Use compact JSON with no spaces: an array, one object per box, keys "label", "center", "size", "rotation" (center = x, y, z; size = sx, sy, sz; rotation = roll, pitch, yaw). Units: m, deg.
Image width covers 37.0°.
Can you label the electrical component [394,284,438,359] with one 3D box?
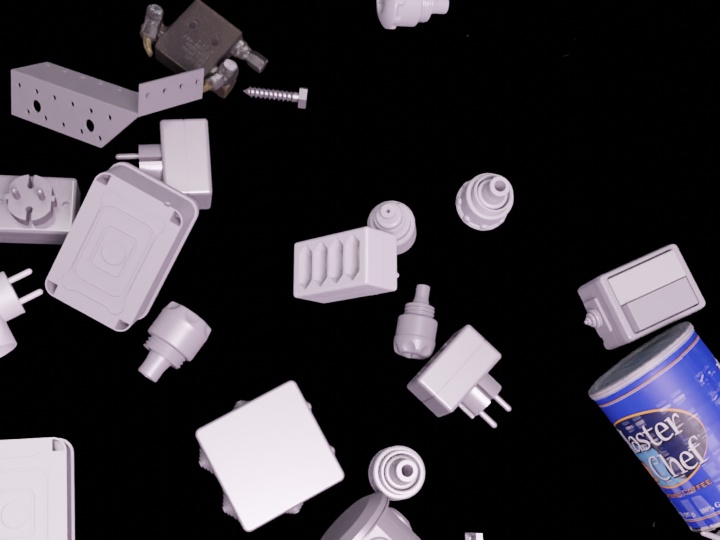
[{"label":"electrical component","center":[0.049,0.043,0.907],"size":[0.035,0.035,0.061],"rotation":[12,74,-7]}]

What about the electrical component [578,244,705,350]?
[{"label":"electrical component","center":[0.239,0.025,0.929],"size":[0.096,0.061,0.061],"rotation":[-23,82,-14]}]

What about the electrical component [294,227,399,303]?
[{"label":"electrical component","center":[0.000,0.000,0.893],"size":[0.076,0.083,0.047],"rotation":[14,72,-46]}]

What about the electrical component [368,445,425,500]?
[{"label":"electrical component","center":[0.032,0.162,0.862],"size":[0.043,0.062,0.043],"rotation":[2,77,-9]}]

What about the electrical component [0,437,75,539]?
[{"label":"electrical component","center":[-0.257,0.185,0.811],"size":[0.078,0.057,0.113],"rotation":[-2,78,-10]}]

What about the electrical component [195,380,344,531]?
[{"label":"electrical component","center":[-0.073,0.148,0.855],"size":[0.100,0.048,0.099],"rotation":[-27,83,-14]}]

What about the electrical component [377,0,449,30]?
[{"label":"electrical component","center":[0.048,-0.240,0.967],"size":[0.062,0.048,0.048],"rotation":[-1,78,-17]}]

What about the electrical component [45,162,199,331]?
[{"label":"electrical component","center":[-0.186,-0.019,0.847],"size":[0.078,0.057,0.113],"rotation":[29,104,-2]}]

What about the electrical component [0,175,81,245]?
[{"label":"electrical component","center":[-0.260,-0.052,0.855],"size":[0.066,0.076,0.047],"rotation":[2,77,-9]}]

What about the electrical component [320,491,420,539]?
[{"label":"electrical component","center":[0.004,0.216,0.837],"size":[0.051,0.080,0.080],"rotation":[45,74,-3]}]

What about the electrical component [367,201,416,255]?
[{"label":"electrical component","center":[0.026,-0.039,0.903],"size":[0.040,0.078,0.040],"rotation":[-1,77,5]}]

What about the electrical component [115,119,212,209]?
[{"label":"electrical component","center":[-0.164,-0.086,0.894],"size":[0.077,0.047,0.065],"rotation":[-3,78,-10]}]

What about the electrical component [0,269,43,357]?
[{"label":"electrical component","center":[-0.291,0.026,0.848],"size":[0.079,0.044,0.077],"rotation":[-28,83,-14]}]

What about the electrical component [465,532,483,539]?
[{"label":"electrical component","center":[0.080,0.252,0.861],"size":[0.064,0.042,0.081],"rotation":[0,77,-6]}]

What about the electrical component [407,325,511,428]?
[{"label":"electrical component","center":[0.091,0.097,0.895],"size":[0.077,0.047,0.065],"rotation":[44,74,2]}]

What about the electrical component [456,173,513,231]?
[{"label":"electrical component","center":[0.112,-0.063,0.927],"size":[0.048,0.062,0.048],"rotation":[2,77,-9]}]

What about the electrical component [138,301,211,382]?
[{"label":"electrical component","center":[-0.153,0.060,0.865],"size":[0.043,0.043,0.062],"rotation":[35,75,0]}]

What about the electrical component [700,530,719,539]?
[{"label":"electrical component","center":[0.316,0.239,0.897],"size":[0.074,0.052,0.138],"rotation":[20,75,-5]}]
